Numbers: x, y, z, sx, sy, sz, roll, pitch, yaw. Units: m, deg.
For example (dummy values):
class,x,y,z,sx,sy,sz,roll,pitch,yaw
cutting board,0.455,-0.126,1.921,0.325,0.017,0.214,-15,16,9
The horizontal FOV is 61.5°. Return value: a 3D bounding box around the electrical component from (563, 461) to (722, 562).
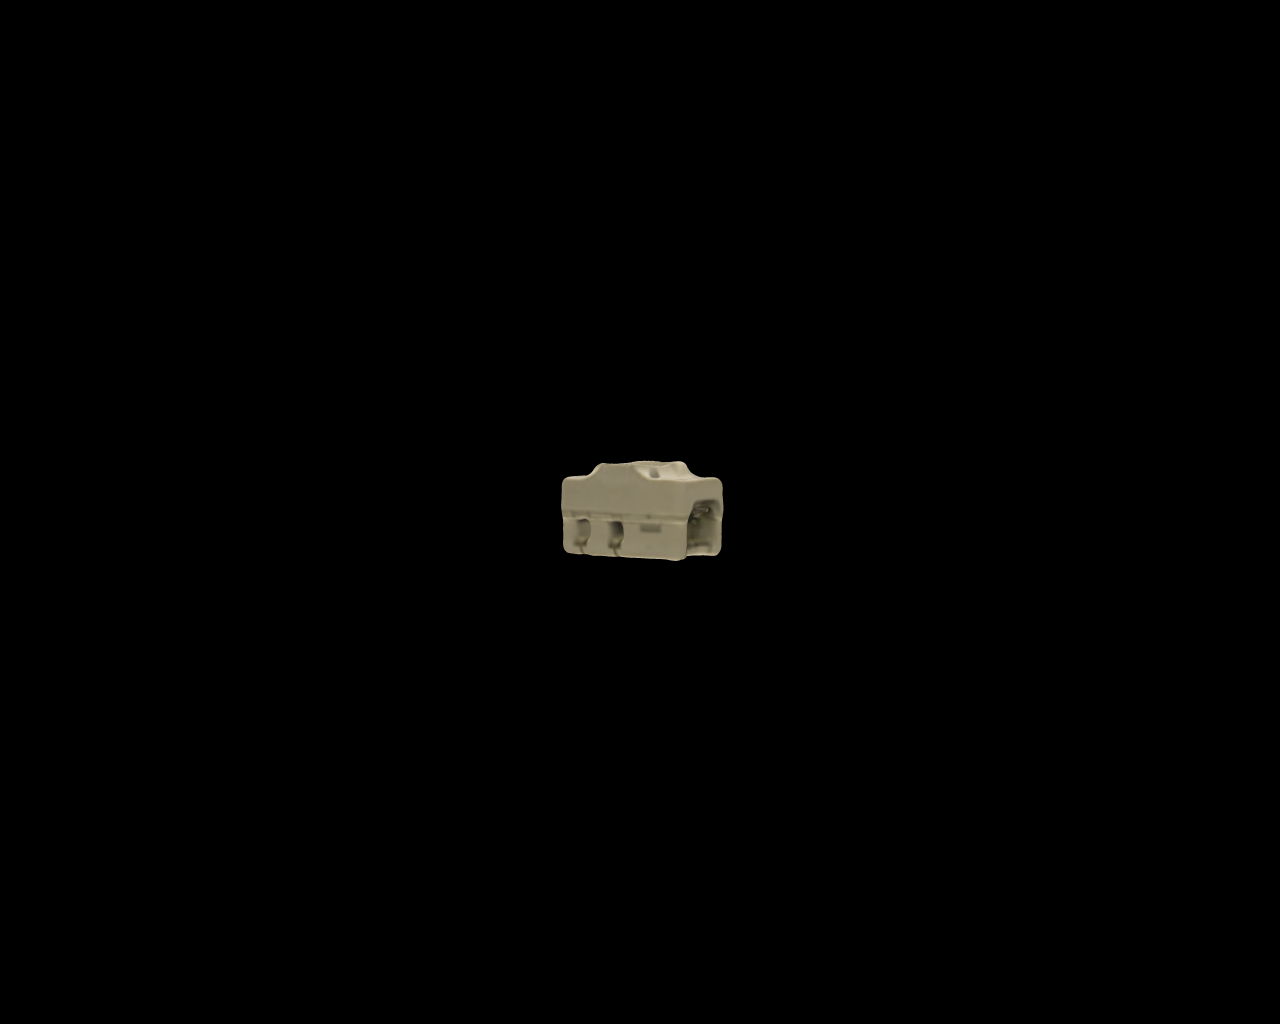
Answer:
class,x,y,z,sx,sy,sz,roll,pitch,yaw
electrical component,0.001,-0.003,0.650,0.089,0.055,0.050,3,5,37
